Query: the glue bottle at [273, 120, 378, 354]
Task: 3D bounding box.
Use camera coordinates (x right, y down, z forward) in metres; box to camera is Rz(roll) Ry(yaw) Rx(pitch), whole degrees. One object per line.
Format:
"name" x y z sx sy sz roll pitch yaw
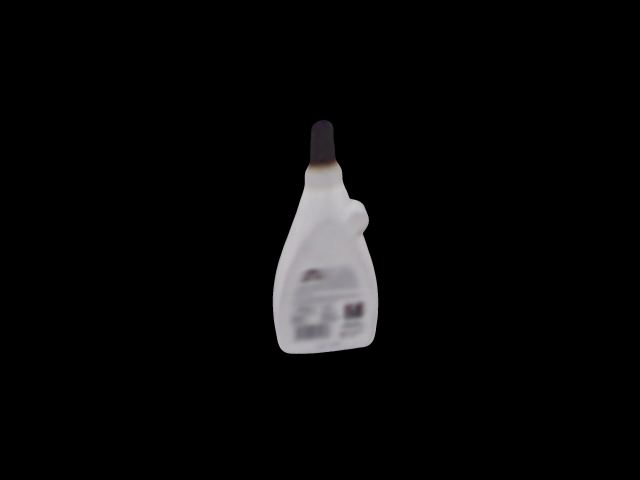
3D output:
"glue bottle" 0.004 0.001 0.400 0.078 0.173 0.037 -4 29 -6
